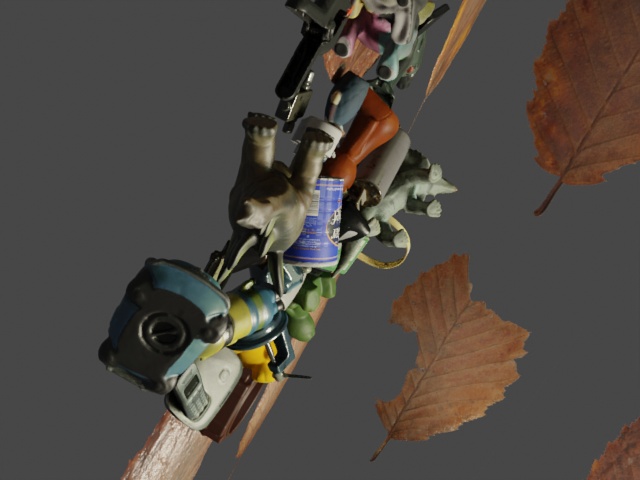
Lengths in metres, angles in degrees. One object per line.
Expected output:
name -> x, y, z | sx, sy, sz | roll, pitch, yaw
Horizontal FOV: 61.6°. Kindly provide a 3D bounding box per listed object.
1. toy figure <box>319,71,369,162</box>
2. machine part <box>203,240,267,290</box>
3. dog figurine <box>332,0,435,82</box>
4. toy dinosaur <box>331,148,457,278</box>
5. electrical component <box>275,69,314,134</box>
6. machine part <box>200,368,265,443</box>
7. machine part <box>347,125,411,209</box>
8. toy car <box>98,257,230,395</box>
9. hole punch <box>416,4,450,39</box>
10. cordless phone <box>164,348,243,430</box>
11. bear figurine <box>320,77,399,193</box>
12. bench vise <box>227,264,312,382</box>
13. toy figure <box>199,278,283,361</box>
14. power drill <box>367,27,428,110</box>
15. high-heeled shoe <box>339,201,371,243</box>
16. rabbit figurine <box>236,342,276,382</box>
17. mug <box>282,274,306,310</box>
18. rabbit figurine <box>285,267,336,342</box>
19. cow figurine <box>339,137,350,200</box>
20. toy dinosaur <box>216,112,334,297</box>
toy figure -> 0.027, -0.201, 0.891 | 0.154, 0.064, 0.058 | -59, -150, 16
machine part -> -0.122, 0.032, 0.795 | 0.139, 0.039, 0.084 | -22, 143, -53
dog figurine -> 0.107, -0.340, 0.775 | 0.191, 0.109, 0.219 | 105, 12, -47
toy dinosaur -> 0.130, -0.071, 1.142 | 0.405, 0.131, 0.192 | -32, -156, -20
electrical component -> -0.036, -0.183, 0.718 | 0.094, 0.021, 0.063 | -65, 170, 28
machine part -> -0.202, 0.363, 1.281 | 0.201, 0.087, 0.201 | -61, 169, 4
machine part -> 0.118, -0.149, 1.070 | 0.243, 0.079, 0.079 | -58, 171, -34
toy car -> -0.165, 0.085, 0.594 | 0.161, 0.109, 0.103 | -55, -170, 19
hole punch -> 0.146, -0.388, 0.938 | 0.116, 0.092, 0.142 | -38, -171, 41
cordless phone -> -0.196, 0.214, 0.881 | 0.146, 0.089, 0.184 | -54, 165, -33
bear figurine -> 0.045, -0.176, 0.979 | 0.196, 0.132, 0.120 | -44, 172, 8
bench vise -> -0.089, 0.141, 0.963 | 0.224, 0.129, 0.240 | -42, 124, -44
toy figure -> -0.130, 0.112, 0.803 | 0.180, 0.082, 0.089 | -20, 167, -42
power drill -> 0.157, -0.338, 1.119 | 0.207, 0.086, 0.231 | -53, 167, -22
high-heeled shoe -> -0.002, -0.003, 1.013 | 0.086, 0.145, 0.248 | -57, 178, -34
rabbit figurine -> -0.136, 0.192, 1.054 | 0.162, 0.122, 0.173 | -60, 152, -10
mug -> -0.070, 0.078, 1.092 | 0.109, 0.080, 0.107 | -28, -159, 55
rabbit figurine -> -0.057, 0.152, 1.214 | 0.121, 0.159, 0.170 | -41, 140, -59
cow figurine -> 0.064, -0.153, 1.159 | 0.195, 0.086, 0.127 | -58, 165, -33
toy dinosaur -> -0.062, -0.047, 0.642 | 0.471, 0.105, 0.198 | -87, -164, -79
